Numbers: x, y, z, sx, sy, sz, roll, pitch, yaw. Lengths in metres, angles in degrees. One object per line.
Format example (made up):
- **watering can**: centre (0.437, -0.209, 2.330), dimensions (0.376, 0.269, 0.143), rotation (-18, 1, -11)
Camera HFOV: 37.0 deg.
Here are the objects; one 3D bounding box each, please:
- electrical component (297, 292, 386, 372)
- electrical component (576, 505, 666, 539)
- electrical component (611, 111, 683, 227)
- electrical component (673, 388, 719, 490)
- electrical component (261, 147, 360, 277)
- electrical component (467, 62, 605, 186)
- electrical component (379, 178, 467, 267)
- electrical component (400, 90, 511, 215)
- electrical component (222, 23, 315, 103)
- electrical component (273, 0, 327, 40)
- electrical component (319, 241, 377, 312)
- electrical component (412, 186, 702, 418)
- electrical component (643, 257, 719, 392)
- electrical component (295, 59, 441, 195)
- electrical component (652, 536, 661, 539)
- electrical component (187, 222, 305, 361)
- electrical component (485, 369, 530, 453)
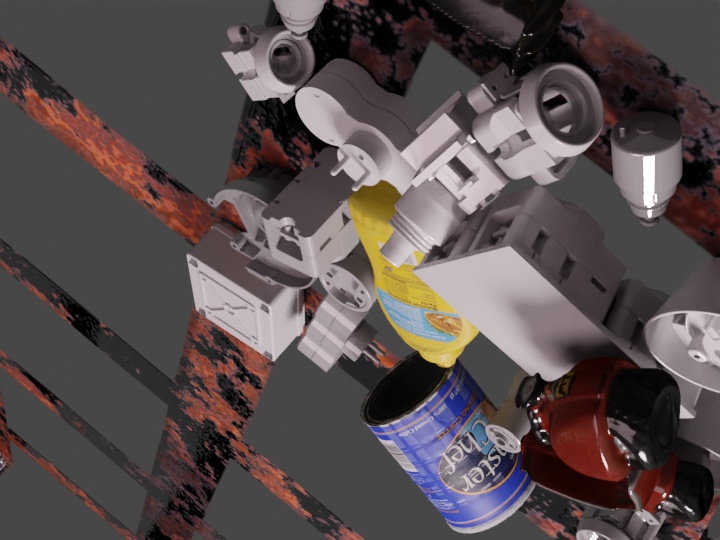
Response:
- **electrical component**: centre (-0.007, 0.060, 1.008), dimensions (0.074, 0.052, 0.138), rotation (39, 152, 5)
- **electrical component**: centre (0.226, 0.223, 0.944), dimensions (0.058, 0.057, 0.078), rotation (46, 151, -8)
- **electrical component**: centre (0.172, -0.058, 0.642), dimensions (0.040, 0.040, 0.078), rotation (21, 145, 33)
- **electrical component**: centre (0.245, 0.117, 0.795), dimensions (0.099, 0.064, 0.099), rotation (24, 158, 10)
- **electrical component**: centre (-0.030, -0.044, 0.854), dimensions (0.050, 0.089, 0.055), rotation (26, 148, 26)
- **electrical component**: centre (0.110, -0.092, 0.653), dimensions (0.078, 0.058, 0.057), rotation (48, 154, -12)
- **electrical component**: centre (0.039, -0.030, 0.723), dimensions (0.043, 0.062, 0.043), rotation (40, -174, -5)
- **electrical component**: centre (0.067, -0.074, 0.696), dimensions (0.064, 0.081, 0.042), rotation (45, 122, -9)
- **electrical component**: centre (-0.065, -0.154, 0.793), dimensions (0.055, 0.048, 0.066), rotation (10, 139, 55)
- **electrical component**: centre (-0.041, -0.187, 0.722), dimensions (0.040, 0.040, 0.078), rotation (32, 150, 17)
- **electrical component**: centre (0.000, 0.000, 0.922), dimensions (0.055, 0.047, 0.055), rotation (30, 149, 20)
- **electrical component**: centre (0.144, 0.027, 0.744), dimensions (0.186, 0.060, 0.105), rotation (41, 153, -20)
- **electrical component**: centre (0.236, 0.041, 0.675), dimensions (0.099, 0.064, 0.099), rotation (30, 149, 20)
- **electrical component**: centre (0.009, -0.085, 0.767), dimensions (0.138, 0.073, 0.052), rotation (36, 151, 9)
- **electrical component**: centre (0.268, 0.266, 0.968), dimensions (0.062, 0.048, 0.048), rotation (34, 151, -1)
- **electrical component**: centre (-0.113, 0.022, 1.079), dimensions (0.109, 0.056, 0.108), rotation (31, 150, 18)
- **electrical component**: centre (0.135, 0.121, 0.906), dimensions (0.044, 0.065, 0.044), rotation (29, 149, 20)
